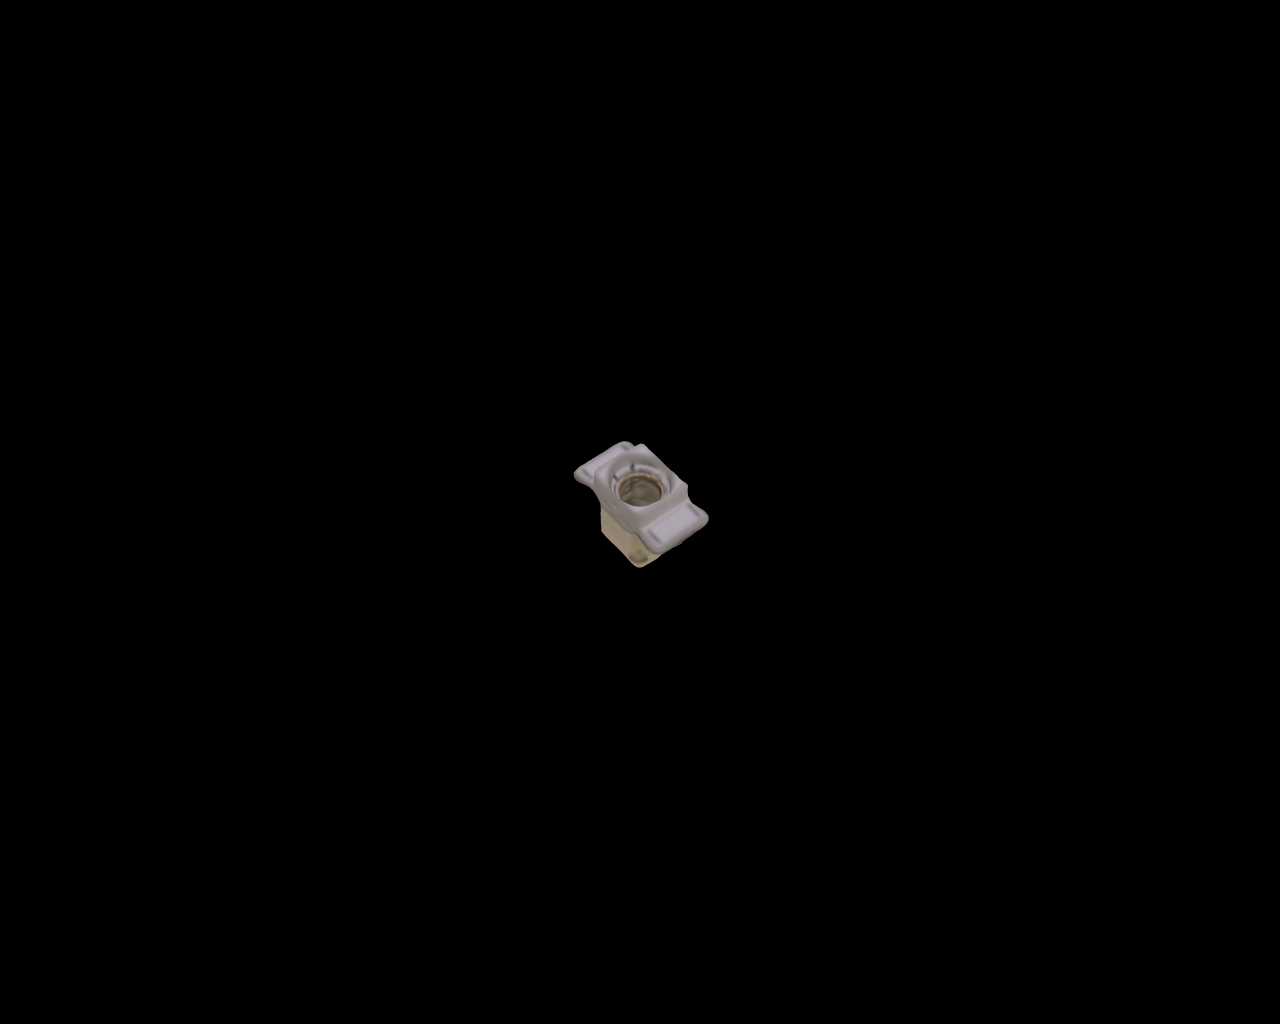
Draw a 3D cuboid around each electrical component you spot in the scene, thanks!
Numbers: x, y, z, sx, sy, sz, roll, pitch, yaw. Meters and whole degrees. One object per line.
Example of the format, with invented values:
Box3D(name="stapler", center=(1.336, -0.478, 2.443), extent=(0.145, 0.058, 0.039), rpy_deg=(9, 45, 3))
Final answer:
Box3D(name="electrical component", center=(0.001, -0.003, 0.650), extent=(0.042, 0.081, 0.063), rpy_deg=(-32, -32, -22))
